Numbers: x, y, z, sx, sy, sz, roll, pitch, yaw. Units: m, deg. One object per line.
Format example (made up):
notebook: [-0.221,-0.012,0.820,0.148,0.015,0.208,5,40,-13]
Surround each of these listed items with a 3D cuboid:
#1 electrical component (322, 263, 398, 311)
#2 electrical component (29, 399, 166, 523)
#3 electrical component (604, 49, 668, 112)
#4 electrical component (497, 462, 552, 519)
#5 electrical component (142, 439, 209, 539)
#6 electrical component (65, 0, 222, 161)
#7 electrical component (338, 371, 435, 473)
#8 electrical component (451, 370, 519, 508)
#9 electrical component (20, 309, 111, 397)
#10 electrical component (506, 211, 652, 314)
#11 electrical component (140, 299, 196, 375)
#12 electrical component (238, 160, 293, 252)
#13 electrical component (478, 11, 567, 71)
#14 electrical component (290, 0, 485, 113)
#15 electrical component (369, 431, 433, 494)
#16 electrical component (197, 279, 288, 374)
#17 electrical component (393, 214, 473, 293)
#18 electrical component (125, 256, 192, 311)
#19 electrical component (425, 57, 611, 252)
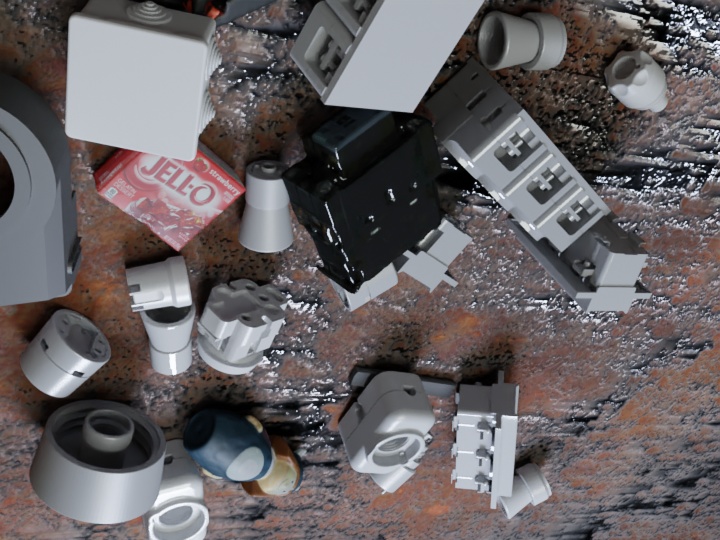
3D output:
electrical component: [0.000,0.000,0.907,0.047,0.055,0.055,-27,133,-9]
electrical component: [-0.213,0.150,0.888,0.108,0.108,0.060,5,118,-29]
electrical component: [0.238,-0.155,0.907,0.043,0.043,0.062,-47,133,14]
electrical component: [0.179,0.245,1.197,0.055,0.045,0.045,-26,133,-6]
electrical component: [-0.173,0.211,0.986,0.054,0.059,0.095,-12,130,-18]
electrical component: [-0.145,-0.129,0.715,0.100,0.048,0.099,11,125,-3]
electrical component: [0.026,0.149,1.024,0.054,0.059,0.095,10,131,-32]
electrical component: [0.127,0.172,1.096,0.063,0.078,0.121,3,130,8]
electrical component: [-0.233,0.067,0.845,0.047,0.055,0.055,-44,132,16]
electrical component: [0.193,-0.022,0.937,0.079,0.121,0.063,1,122,-27]
electrical component: [-0.156,0.054,0.882,0.044,0.044,0.065,-12,135,-18]
electrical component: [-0.072,-0.052,0.838,0.044,0.044,0.065,-8,124,-21]
electrical component: [0.126,-0.177,0.832,0.055,0.045,0.045,-5,128,-24]
electrical component: [0.027,-0.189,0.741,0.089,0.061,0.150,-3,138,-43]
electrical component: [0.042,0.190,1.088,0.078,0.040,0.040,-45,132,12]
electrical component: [-0.101,0.048,0.889,0.078,0.058,0.057,-18,142,-50]
electrical component: [0.058,-0.023,0.925,0.081,0.042,0.063,30,105,-41]
electrical component: [-0.159,0.012,0.847,0.046,0.040,0.040,-10,130,-12]
electrical component: [0.125,-0.088,0.872,0.062,0.089,0.150,-42,132,10]
